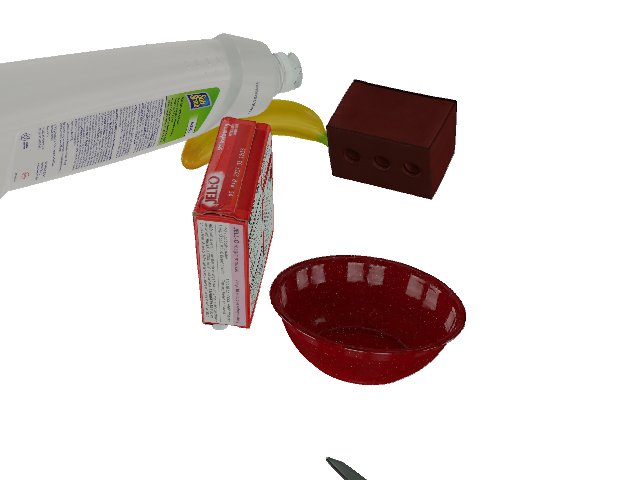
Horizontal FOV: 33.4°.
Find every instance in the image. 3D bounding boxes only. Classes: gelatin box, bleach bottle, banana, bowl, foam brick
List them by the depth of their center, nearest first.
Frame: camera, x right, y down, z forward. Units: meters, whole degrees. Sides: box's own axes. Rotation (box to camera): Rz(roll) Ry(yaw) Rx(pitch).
[{"bbox_3d":[-0.046,-0.009,0.568,0.030,0.073,0.089,6,-42,5],"label":"gelatin box"},{"bbox_3d":[0.051,-0.071,0.747,0.078,0.051,0.053,14,-38,19],"label":"foam brick"},{"bbox_3d":[-0.132,-0.100,0.789,0.250,0.068,0.103,-14,-24,-25],"label":"bleach bottle"},{"bbox_3d":[0.037,0.072,0.882,0.162,0.055,0.162,5,26,-3],"label":"bowl"},{"bbox_3d":[-0.067,-0.113,1.094,0.197,0.037,0.070,-12,50,-36],"label":"banana"}]

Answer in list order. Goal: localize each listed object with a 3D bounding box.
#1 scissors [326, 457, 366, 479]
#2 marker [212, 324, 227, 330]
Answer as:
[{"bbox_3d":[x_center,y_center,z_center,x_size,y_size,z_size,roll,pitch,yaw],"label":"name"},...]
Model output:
[{"bbox_3d":[0.084,0.157,0.523,0.096,0.016,0.202,-2,23,-23],"label":"scissors"},{"bbox_3d":[-0.122,0.047,1.211,0.020,0.121,0.020,-4,30,2],"label":"marker"}]
